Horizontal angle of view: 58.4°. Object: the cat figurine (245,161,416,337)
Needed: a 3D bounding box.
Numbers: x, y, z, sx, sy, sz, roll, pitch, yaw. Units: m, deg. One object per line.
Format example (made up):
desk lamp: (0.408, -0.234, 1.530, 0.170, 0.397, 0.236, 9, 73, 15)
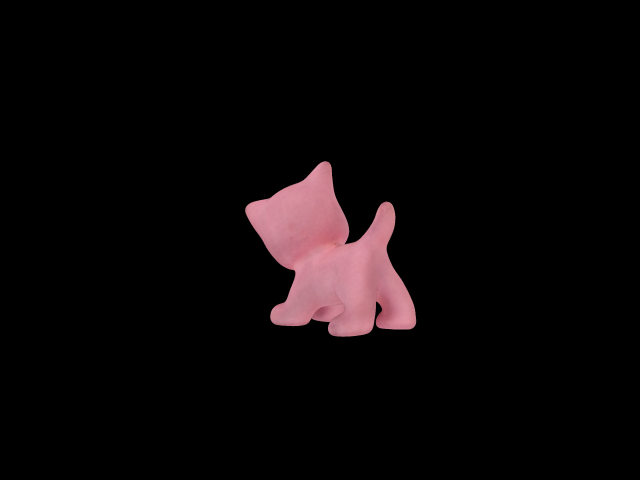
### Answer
cat figurine: (0.004, 0.001, 0.400, 0.067, 0.118, 0.127, 0, 0, -43)
